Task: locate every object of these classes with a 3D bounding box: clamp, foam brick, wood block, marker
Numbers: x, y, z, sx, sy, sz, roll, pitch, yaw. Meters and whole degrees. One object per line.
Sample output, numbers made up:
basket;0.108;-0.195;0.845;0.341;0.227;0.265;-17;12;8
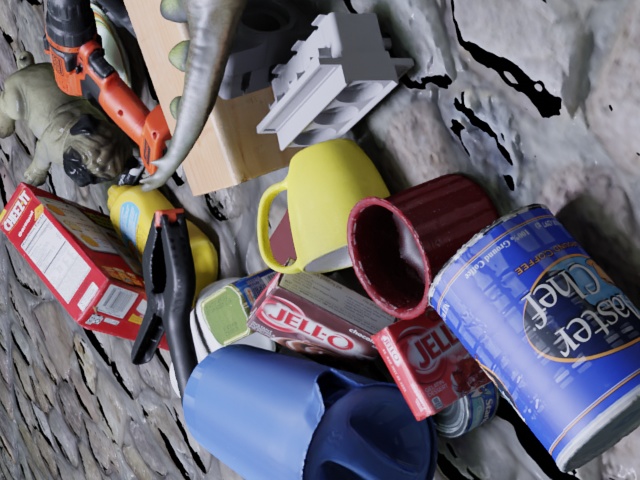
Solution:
clamp;-0.155;0.073;1.116;0.165;0.036;0.210;36;125;50
foam brick;-0.006;0.001;0.945;0.053;0.051;0.078;58;149;14
wood block;-0.092;-0.153;0.944;0.091;0.090;0.206;-9;101;58
clamp;-0.187;-0.222;1.007;0.171;0.039;0.120;42;-168;-37
marker;-0.236;-0.067;1.297;0.020;0.020;0.121;62;149;10

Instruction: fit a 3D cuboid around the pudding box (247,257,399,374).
pudding box;0.001;0.070;0.937;0.113;0.039;0.090;26;148;-7

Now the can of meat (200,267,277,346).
can of meat;-0.059;0.059;1.034;0.102;0.083;0.057;-32;82;59

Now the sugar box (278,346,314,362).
sugar box;-0.020;0.161;1.079;0.093;0.048;0.176;59;145;13

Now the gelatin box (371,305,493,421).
gelatin box;0.094;0.084;0.803;0.073;0.089;0.030;62;150;9

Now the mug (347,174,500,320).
mug;0.076;0.008;0.788;0.093;0.081;0.117;52;146;25

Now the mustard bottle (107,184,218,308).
mustard bottle;-0.190;-0.009;1.223;0.192;0.058;0.096;41;141;37

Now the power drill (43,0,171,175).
power drill;-0.209;-0.165;1.096;0.188;0.057;0.184;46;160;11

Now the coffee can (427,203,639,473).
coffee can;0.151;0.061;0.684;0.140;0.102;0.103;53;147;24

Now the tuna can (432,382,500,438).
tuna can;0.103;0.115;0.864;0.086;0.033;0.086;36;138;42

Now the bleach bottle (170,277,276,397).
bleach bottle;-0.127;0.130;1.213;0.102;0.068;0.251;65;153;11

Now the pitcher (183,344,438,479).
pitcher;-0.018;0.174;0.931;0.243;0.144;0.149;11;84;57

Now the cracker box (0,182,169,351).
cracker box;-0.264;0.033;1.265;0.214;0.164;0.072;41;99;36
